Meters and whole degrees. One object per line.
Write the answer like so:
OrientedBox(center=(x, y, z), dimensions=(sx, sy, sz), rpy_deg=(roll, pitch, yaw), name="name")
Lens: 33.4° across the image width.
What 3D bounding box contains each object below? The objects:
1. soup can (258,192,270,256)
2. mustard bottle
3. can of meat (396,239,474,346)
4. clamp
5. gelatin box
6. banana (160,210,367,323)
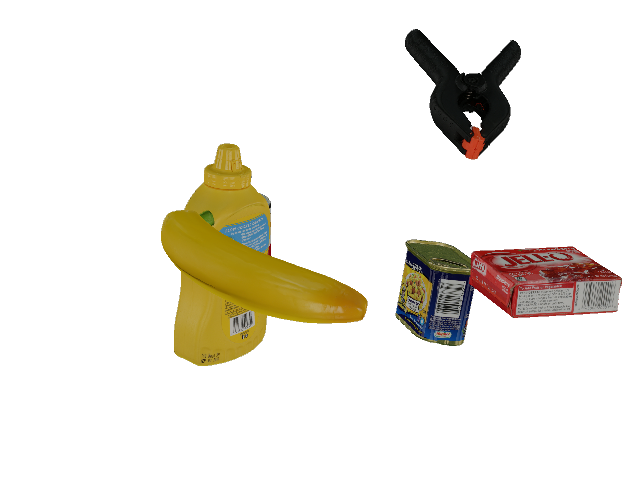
OrientedBox(center=(-0.090, 0.002, 1.222), dimensions=(0.068, 0.102, 0.068), rpy_deg=(1, 26, -1), name="soup can")
OrientedBox(center=(-0.084, 0.009, 0.941), dimensions=(0.058, 0.192, 0.096), rpy_deg=(20, 26, 35), name="mustard bottle")
OrientedBox(center=(0.120, 0.054, 1.110), dimensions=(0.057, 0.084, 0.102), rpy_deg=(5, 14, -17), name="can of meat")
OrientedBox(center=(0.137, -0.152, 1.060), dimensions=(0.120, 0.171, 0.039), rpy_deg=(8, -44, 5), name="clamp")
OrientedBox(center=(0.165, 0.029, 0.791), dimensions=(0.089, 0.030, 0.073), rpy_deg=(-2, 18, -16), name="gelatin box")
OrientedBox(center=(-0.053, 0.013, 0.703), dimensions=(0.069, 0.037, 0.198), rpy_deg=(-18, 31, -31), name="banana")
